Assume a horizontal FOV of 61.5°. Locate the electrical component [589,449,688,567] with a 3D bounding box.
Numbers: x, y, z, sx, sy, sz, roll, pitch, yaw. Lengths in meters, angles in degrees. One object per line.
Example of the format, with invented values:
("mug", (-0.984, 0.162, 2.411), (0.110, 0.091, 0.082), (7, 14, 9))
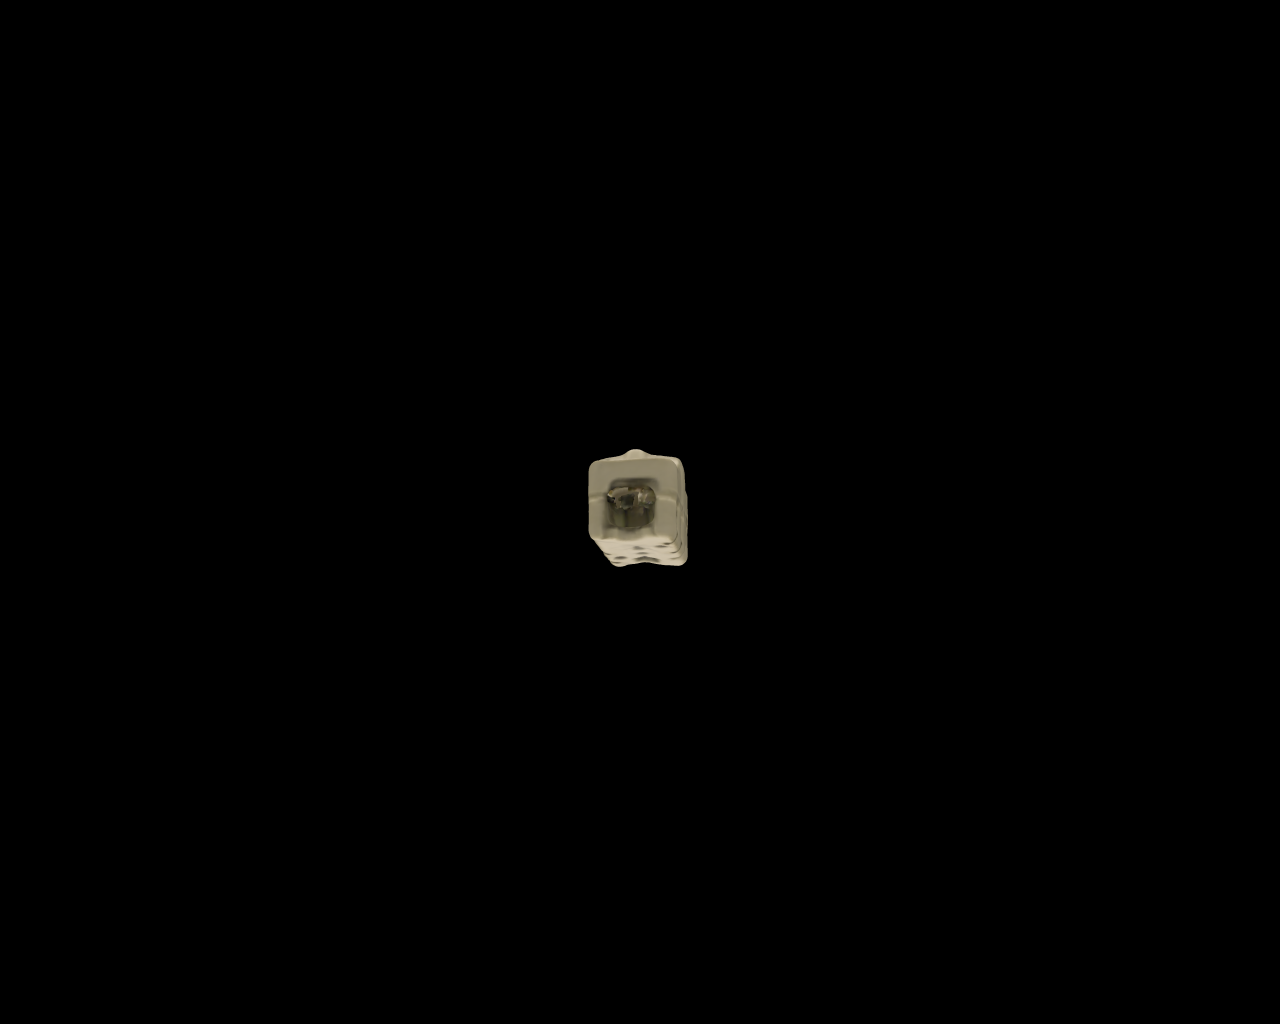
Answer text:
("electrical component", (0.001, -0.003, 0.650), (0.050, 0.056, 0.089), (-2, -14, 7))
